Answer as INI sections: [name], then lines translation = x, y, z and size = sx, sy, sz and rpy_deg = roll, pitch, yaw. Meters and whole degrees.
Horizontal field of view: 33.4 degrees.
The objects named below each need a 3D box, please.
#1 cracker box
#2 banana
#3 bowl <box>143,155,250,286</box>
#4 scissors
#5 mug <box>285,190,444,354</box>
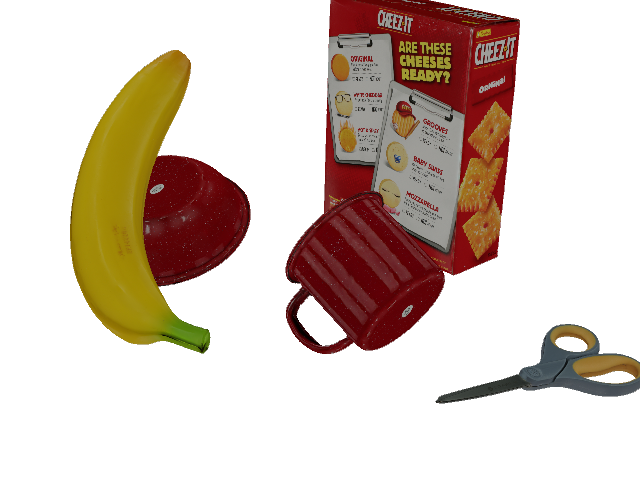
[cracker box]
translation = 0.084, -0.098, 0.933
size = 0.071, 0.214, 0.164
rpy_deg = -19, 31, -39
[banana]
translation = -0.098, -0.021, 0.569
size = 0.069, 0.198, 0.037
rpy_deg = -5, -32, -6
[bowl]
translation = -0.151, -0.032, 1.027
size = 0.162, 0.162, 0.055
rpy_deg = 0, -44, 12
[scissors]
translation = 0.172, 0.101, 0.880
size = 0.201, 0.016, 0.096
rpy_deg = 2, 30, -18
[mug]
translation = 0.026, 0.033, 0.773
size = 0.081, 0.117, 0.093
rpy_deg = 48, 3, 22
